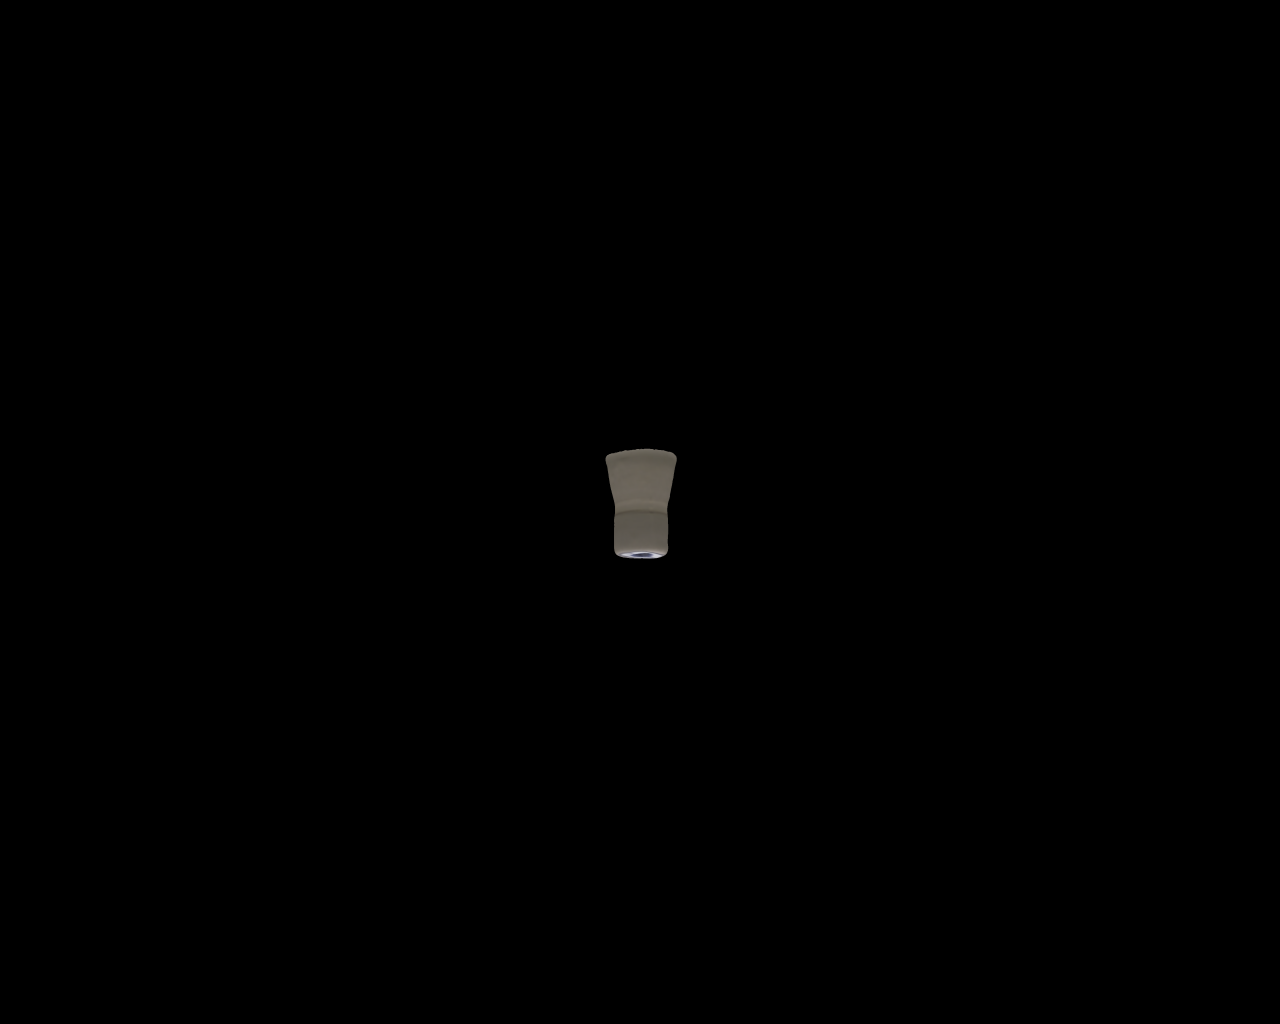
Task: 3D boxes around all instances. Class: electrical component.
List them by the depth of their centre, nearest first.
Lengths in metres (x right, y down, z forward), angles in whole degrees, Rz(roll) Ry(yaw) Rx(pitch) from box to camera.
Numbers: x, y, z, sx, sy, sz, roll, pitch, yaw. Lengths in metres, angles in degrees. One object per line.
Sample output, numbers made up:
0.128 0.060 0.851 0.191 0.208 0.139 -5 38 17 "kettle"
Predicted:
0.001 -0.003 0.650 0.044 0.065 0.044 0 -11 0 "electrical component"
